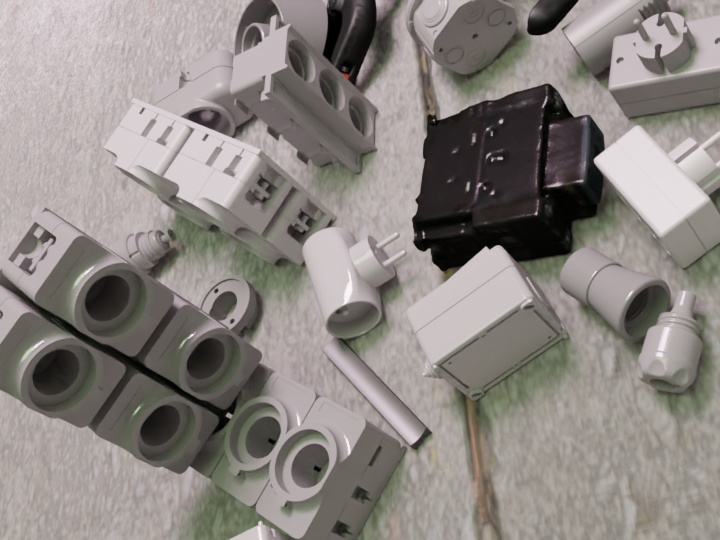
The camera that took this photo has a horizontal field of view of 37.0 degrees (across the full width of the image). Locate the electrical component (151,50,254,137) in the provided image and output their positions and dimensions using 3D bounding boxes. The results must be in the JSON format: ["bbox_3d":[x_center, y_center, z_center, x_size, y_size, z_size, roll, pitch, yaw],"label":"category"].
[{"bbox_3d":[-0.148,-0.154,1.011,0.095,0.054,0.059,-27,51,21],"label":"electrical component"}]

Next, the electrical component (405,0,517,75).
[{"bbox_3d":[0.081,-0.200,0.856,0.080,0.080,0.051,-38,53,12],"label":"electrical component"}]

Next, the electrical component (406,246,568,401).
[{"bbox_3d":[0.078,0.037,0.724,0.096,0.062,0.061,-36,48,13],"label":"electrical component"}]

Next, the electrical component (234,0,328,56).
[{"bbox_3d":[-0.070,-0.198,0.965,0.099,0.064,0.099,1,91,54],"label":"electrical component"}]

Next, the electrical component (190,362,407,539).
[{"bbox_3d":[-0.056,0.126,0.767,0.150,0.062,0.089,22,78,42],"label":"electrical component"}]

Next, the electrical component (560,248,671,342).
[{"bbox_3d":[0.161,0.012,0.694,0.044,0.044,0.065,-51,42,-1],"label":"electrical component"}]

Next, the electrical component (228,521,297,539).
[{"bbox_3d":[-0.082,0.223,0.727,0.096,0.062,0.061,-30,50,19],"label":"electrical component"}]

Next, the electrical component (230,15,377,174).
[{"bbox_3d":[-0.046,-0.137,0.880,0.063,0.121,0.078,-18,54,30],"label":"electrical component"}]

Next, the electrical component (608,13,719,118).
[{"bbox_3d":[0.210,-0.149,0.732,0.083,0.076,0.047,-6,61,34],"label":"electrical component"}]

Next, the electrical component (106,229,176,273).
[{"bbox_3d":[-0.201,-0.015,0.974,0.078,0.040,0.040,-27,51,21],"label":"electrical component"}]

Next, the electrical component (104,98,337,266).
[{"bbox_3d":[-0.124,-0.072,0.909,0.186,0.105,0.060,26,80,43],"label":"electrical component"}]

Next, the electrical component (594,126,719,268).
[{"bbox_3d":[0.210,-0.060,0.697,0.076,0.047,0.083,-39,47,10],"label":"electrical component"}]

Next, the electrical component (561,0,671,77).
[{"bbox_3d":[0.194,-0.183,0.787,0.081,0.043,0.043,-34,48,14],"label":"electrical component"}]

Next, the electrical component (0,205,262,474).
[{"bbox_3d":[-0.159,0.054,0.713,0.060,0.186,0.105,29,82,43],"label":"electrical component"}]

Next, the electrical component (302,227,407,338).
[{"bbox_3d":[0.000,0.000,0.816,0.079,0.043,0.077,-33,49,16],"label":"electrical component"}]

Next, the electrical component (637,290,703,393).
[{"bbox_3d":[0.192,0.042,0.656,0.035,0.035,0.061,6,65,38],"label":"electrical component"}]
